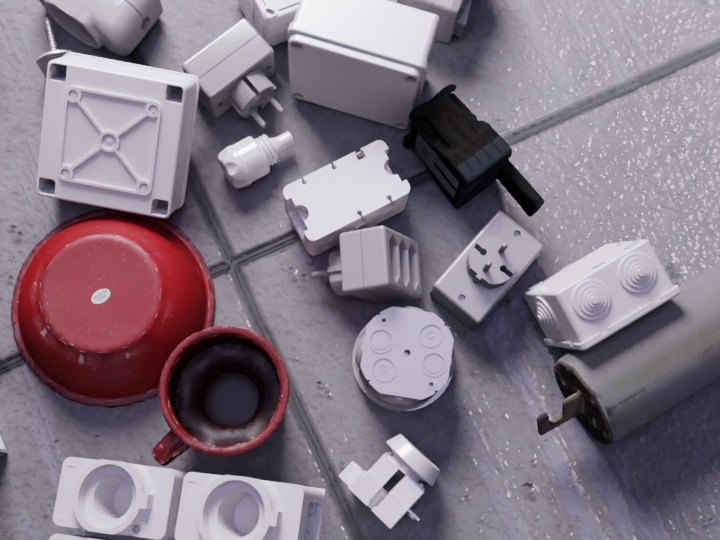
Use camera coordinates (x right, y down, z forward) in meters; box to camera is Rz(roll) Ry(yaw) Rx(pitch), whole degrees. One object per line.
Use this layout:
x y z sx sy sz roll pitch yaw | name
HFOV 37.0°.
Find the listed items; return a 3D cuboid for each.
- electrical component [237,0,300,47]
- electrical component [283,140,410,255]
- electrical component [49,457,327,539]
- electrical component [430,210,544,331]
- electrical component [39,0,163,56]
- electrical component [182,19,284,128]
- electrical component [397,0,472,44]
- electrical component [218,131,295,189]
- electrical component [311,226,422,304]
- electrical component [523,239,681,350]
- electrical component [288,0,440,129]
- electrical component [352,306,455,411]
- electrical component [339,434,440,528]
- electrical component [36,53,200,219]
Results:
-0.051 -0.234 0.894 0.096 0.061 0.061 -25 79 -15 | electrical component
-0.011 -0.055 0.854 0.089 0.055 0.050 -27 79 -8 | electrical component
-0.127 0.196 0.763 0.186 0.060 0.105 3 76 17 | electrical component
0.101 -0.003 0.837 0.047 0.075 0.083 40 79 7 | electrical component
-0.219 -0.223 0.886 0.095 0.053 0.059 34 78 5 | electrical component
-0.094 -0.150 0.877 0.066 0.047 0.076 -39 82 -10 | electrical component
0.072 -0.247 0.898 0.061 0.061 0.096 20 77 3 | electrical component
-0.082 -0.093 0.872 0.061 0.035 0.035 -30 80 -10 | electrical component
0.000 0.000 0.842 0.077 0.066 0.047 -10 76 26 | electrical component
0.181 0.017 0.824 0.100 0.100 0.048 -30 93 -8 | electrical component
0.001 -0.169 0.854 0.109 0.108 0.056 17 75 2 | electrical component
0.035 0.067 0.831 0.080 0.051 0.080 0 77 -2 | electrical component
0.027 0.158 0.814 0.066 0.048 0.055 43 87 8 | electrical component
-0.188 -0.105 0.838 0.109 0.056 0.108 11 107 0 | electrical component
